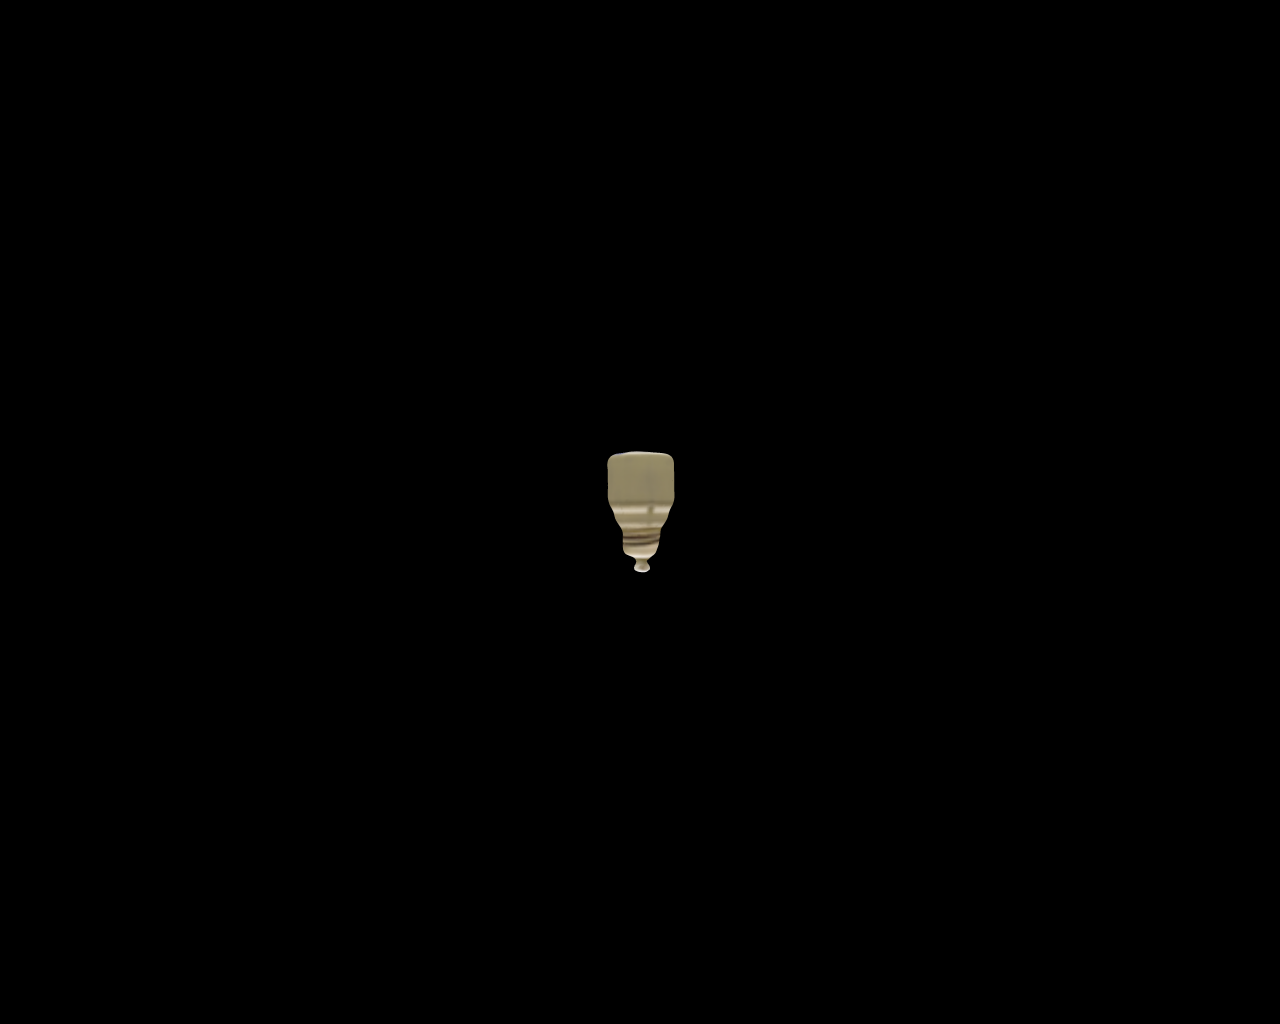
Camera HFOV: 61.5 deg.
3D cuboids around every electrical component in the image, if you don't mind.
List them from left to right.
[{"bbox_3d":[0.001,-0.003,0.650,0.040,0.078,0.040,0,0,0],"label":"electrical component"}]
